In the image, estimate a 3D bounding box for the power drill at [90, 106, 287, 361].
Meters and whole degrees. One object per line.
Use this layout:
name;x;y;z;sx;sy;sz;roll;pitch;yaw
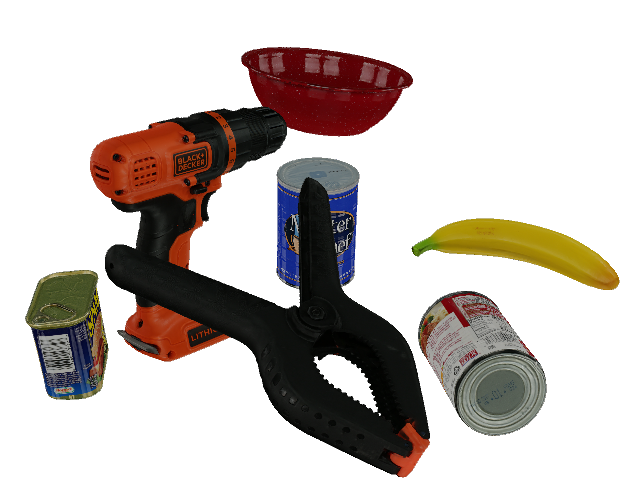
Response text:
power drill;-0.098;-0.010;0.857;0.184;0.188;0.057;-19;27;-42

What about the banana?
banana;0.193;0.011;1.037;0.198;0.037;0.069;8;47;21

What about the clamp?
clamp;-0.018;0.053;0.626;0.164;0.210;0.036;-16;-35;-31

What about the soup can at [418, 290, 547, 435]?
soup can;0.116;0.087;0.777;0.068;0.068;0.102;0;21;-10

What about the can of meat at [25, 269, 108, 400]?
can of meat;-0.232;0.088;0.995;0.057;0.084;0.102;-6;25;-2

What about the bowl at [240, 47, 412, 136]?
bowl;0.003;-0.137;1.001;0.162;0.055;0.162;7;22;-3

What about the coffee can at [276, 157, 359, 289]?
coffee can;-0.005;-0.021;1.351;0.103;0.140;0.103;1;27;-1
